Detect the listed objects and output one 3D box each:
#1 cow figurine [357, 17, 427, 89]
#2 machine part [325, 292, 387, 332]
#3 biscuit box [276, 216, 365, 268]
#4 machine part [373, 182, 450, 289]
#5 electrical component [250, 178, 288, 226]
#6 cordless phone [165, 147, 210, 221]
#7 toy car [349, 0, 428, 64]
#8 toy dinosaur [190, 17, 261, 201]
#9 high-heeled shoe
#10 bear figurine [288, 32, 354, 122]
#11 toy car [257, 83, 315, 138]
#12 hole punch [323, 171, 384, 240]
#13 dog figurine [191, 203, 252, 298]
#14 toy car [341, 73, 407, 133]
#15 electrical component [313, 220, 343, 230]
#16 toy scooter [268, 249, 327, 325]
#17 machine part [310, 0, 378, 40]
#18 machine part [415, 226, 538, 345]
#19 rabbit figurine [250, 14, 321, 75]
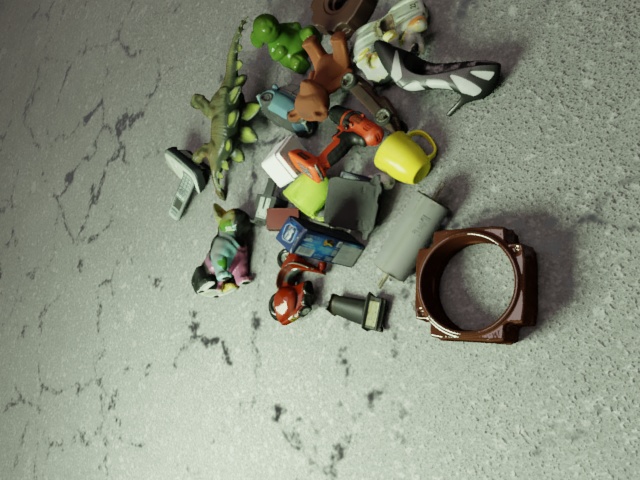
[{"bbox_3d":[0.170,-0.401,1.161,0.167,0.098,0.068,-29,30,22],"label":"cow figurine"},{"bbox_3d":[0.077,0.145,1.122,0.139,0.039,0.084,6,90,37],"label":"machine part"},{"bbox_3d":[0.004,0.005,1.107,0.063,0.202,0.059,42,106,38],"label":"biscuit box"},{"bbox_3d":[0.179,-0.007,1.055,0.079,0.079,0.243,40,103,38],"label":"machine part"},{"bbox_3d":[-0.123,-0.091,1.331,0.075,0.047,0.119,10,84,39],"label":"electrical component"},{"bbox_3d":[-0.406,-0.158,1.542,0.147,0.088,0.184,39,111,22],"label":"cordless phone"},{"bbox_3d":[0.149,-0.470,1.211,0.202,0.056,0.073,-22,66,31],"label":"toy car"},{"bbox_3d":[-0.243,-0.333,1.413,0.199,0.105,0.470,13,106,41],"label":"toy dinosaur"},{"bbox_3d":[0.228,-0.353,1.058,0.249,0.086,0.145,41,132,2],"label":"high-heeled shoe"},{"bbox_3d":[-0.007,-0.365,1.228,0.120,0.131,0.196,10,52,37],"label":"bear figurine"},{"bbox_3d":[-0.070,-0.329,1.320,0.162,0.109,0.103,31,81,30],"label":"toy car"},{"bbox_3d":[0.076,-0.083,1.146,0.116,0.092,0.142,13,106,11],"label":"hole punch"},{"bbox_3d":[-0.248,0.020,1.368,0.192,0.108,0.219,-26,59,34],"label":"dog figurine"},{"bbox_3d":[0.121,-0.295,1.166,0.053,0.089,0.202,-45,56,15],"label":"toy car"},{"bbox_3d":[-0.003,-0.005,1.217,0.102,0.045,0.078,23,94,39],"label":"electrical component"},{"bbox_3d":[-0.045,0.100,1.206,0.135,0.075,0.184,-6,70,36],"label":"toy scooter"},{"bbox_3d":[0.055,-0.579,1.314,0.179,0.056,0.179,-9,74,36],"label":"machine part"},{"bbox_3d":[0.273,0.080,0.953,0.201,0.087,0.201,-4,78,37],"label":"machine part"},{"bbox_3d":[-0.104,-0.517,1.348,0.159,0.170,0.121,37,101,38],"label":"rabbit figurine"}]
